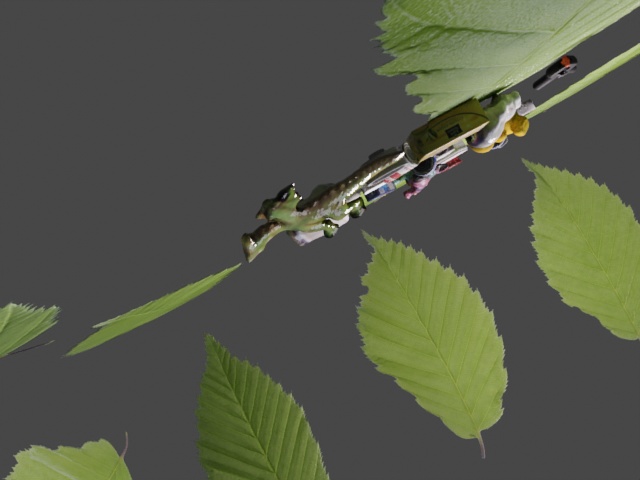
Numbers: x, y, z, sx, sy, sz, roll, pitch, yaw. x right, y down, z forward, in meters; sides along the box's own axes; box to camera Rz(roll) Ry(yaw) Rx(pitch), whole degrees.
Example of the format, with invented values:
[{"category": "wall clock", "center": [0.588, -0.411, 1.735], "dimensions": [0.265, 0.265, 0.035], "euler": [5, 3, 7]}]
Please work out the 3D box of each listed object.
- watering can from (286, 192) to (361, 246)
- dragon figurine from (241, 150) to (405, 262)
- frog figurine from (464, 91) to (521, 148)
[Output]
[{"category": "watering can", "center": [0.004, -0.070, 1.389], "dimensions": [0.223, 0.104, 0.348], "euler": [-29, 178, 9]}, {"category": "dragon figurine", "center": [-0.020, -0.079, 1.107], "dimensions": [0.404, 0.123, 0.244], "euler": [-40, 164, 28]}, {"category": "frog figurine", "center": [0.440, -0.304, 1.306], "dimensions": [0.160, 0.125, 0.135], "euler": [-16, 156, -9]}]
